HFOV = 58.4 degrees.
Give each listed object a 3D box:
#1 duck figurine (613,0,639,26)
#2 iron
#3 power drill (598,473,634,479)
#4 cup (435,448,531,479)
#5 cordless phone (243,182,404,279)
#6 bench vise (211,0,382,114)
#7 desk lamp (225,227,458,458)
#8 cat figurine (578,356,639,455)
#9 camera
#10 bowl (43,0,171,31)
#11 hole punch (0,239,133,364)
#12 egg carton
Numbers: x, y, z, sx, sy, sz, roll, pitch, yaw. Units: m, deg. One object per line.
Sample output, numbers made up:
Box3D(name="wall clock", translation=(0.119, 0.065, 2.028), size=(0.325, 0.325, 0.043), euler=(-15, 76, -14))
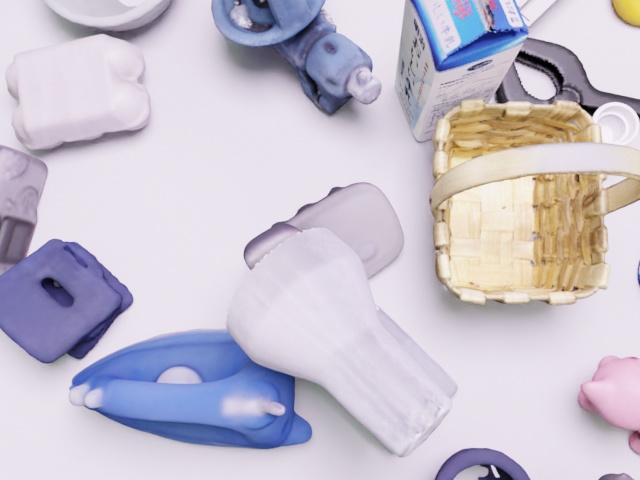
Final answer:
Box3D(name="duck figurine", translation=(0.359, -0.269, 0.580), size=(0.104, 0.086, 0.077), euler=(-15, 82, 2))
Box3D(name="iron", translation=(-0.137, 0.144, 0.535), size=(0.258, 0.141, 0.119), euler=(0, 83, 4))
Box3D(name="power drill", translation=(0.198, 0.282, 0.463), size=(0.075, 0.208, 0.230), euler=(5, 84, 5))
Box3D(name="cup", translation=(0.157, 0.233, 0.529), size=(0.117, 0.095, 0.092), euler=(7, 84, 5))
Box3D(name="cordless phone", translation=(0.005, 0.002, 0.521), size=(0.147, 0.185, 0.094), euler=(-35, 82, -1))
Box3D(name="bench vise", translation=(-0.017, -0.225, 0.532), size=(0.207, 0.220, 0.121), euler=(28, 86, 7))
Box3D(name="desk lamp", translation=(0.033, 0.097, 0.493), size=(0.203, 0.213, 0.118), euler=(43, 88, 8))
Box3D(name="cat figurine", translation=(0.293, 0.151, 0.518), size=(0.127, 0.118, 0.067), euler=(37, 87, 7))
Box3D(name="camera", translation=(-0.381, -0.037, 0.594), size=(0.136, 0.101, 0.143), euler=(13, 84, 5))
Box3D(name="bowl", translation=(-0.220, -0.297, 0.627), size=(0.167, 0.075, 0.167), euler=(0, 83, 4))
Box3D(name="hole punch", translation=(-0.264, 0.057, 0.580), size=(0.108, 0.091, 0.101), euler=(40, 87, 7))
Box3D(name="egg carton", translation=(-0.258, -0.157, 0.615), size=(0.150, 0.069, 0.107), euler=(-13, 82, 2))
